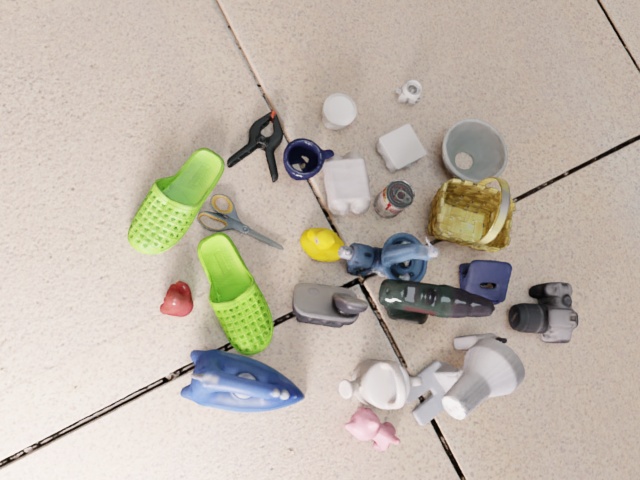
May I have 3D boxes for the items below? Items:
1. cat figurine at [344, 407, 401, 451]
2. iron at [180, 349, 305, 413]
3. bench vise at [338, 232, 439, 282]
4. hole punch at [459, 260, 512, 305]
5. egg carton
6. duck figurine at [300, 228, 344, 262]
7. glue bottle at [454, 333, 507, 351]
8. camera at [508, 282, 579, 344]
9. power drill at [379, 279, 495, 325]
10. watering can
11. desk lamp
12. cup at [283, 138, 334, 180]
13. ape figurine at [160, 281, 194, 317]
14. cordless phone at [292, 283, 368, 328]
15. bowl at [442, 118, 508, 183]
[{"bbox_3d":[0.110,0.395,1.197,0.128,0.117,0.067,30,75,-4],"label":"cat figurine"},{"bbox_3d":[-0.145,0.295,1.154,0.258,0.141,0.119,13,76,-8],"label":"iron"},{"bbox_3d":[0.152,0.046,1.224,0.207,0.219,0.121,-10,80,-13],"label":"bench vise"},{"bbox_3d":[0.384,0.099,1.326,0.109,0.091,0.101,5,78,-10],"label":"hole punch"},{"bbox_3d":[0.061,-0.130,1.320,0.107,0.069,0.150,-7,80,-13],"label":"egg carton"},{"bbox_3d":[0.012,0.005,1.273,0.104,0.086,0.077,24,75,-5],"label":"duck figurine"},{"bbox_3d":[0.361,0.223,1.253,0.078,0.173,0.037,-3,79,-11],"label":"glue bottle"},{"bbox_3d":[0.518,0.167,1.334,0.137,0.100,0.143,5,78,-10],"label":"camera"},{"bbox_3d":[0.227,0.134,1.226,0.230,0.208,0.076,10,77,-9],"label":"power drill"},{"bbox_3d":[0.128,0.301,1.180,0.173,0.194,0.101,-25,84,-15],"label":"watering can"},{"bbox_3d":[0.298,0.306,1.203,0.203,0.213,0.118,-34,86,-16],"label":"desk lamp"},{"bbox_3d":[-0.031,-0.176,1.297,0.118,0.095,0.092,-14,82,-14],"label":"cup"},{"bbox_3d":[-0.298,0.124,1.184,0.078,0.092,0.076,-37,87,-16],"label":"ape figurine"},{"bbox_3d":[0.021,0.130,1.198,0.148,0.185,0.094,5,77,-10],"label":"cordless phone"},{"bbox_3d":[0.364,-0.206,1.393,0.167,0.074,0.167,2,78,-11],"label":"bowl"}]
